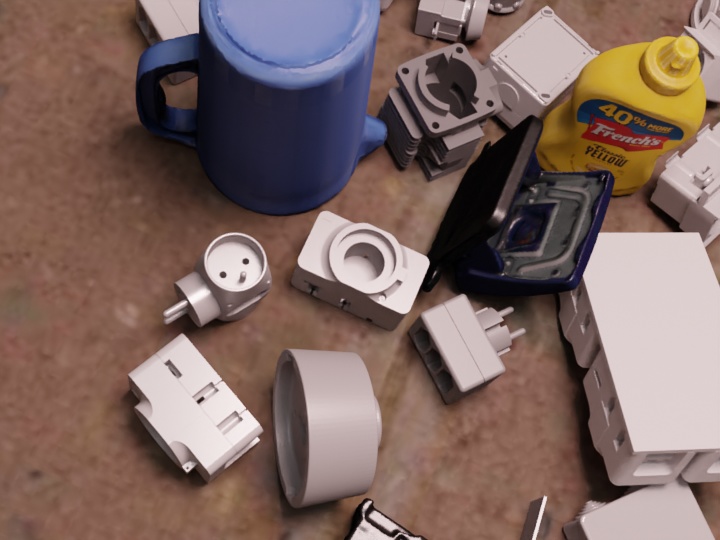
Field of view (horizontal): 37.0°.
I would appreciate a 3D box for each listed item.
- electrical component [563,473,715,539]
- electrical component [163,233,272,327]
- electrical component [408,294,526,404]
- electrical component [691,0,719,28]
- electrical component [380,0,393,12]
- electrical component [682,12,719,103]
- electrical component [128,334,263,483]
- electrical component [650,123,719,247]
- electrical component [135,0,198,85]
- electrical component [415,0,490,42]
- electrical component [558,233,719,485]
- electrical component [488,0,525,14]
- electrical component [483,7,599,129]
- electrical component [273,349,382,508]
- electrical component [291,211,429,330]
[{"bbox_3d":[0.206,0.206,0.777,0.100,0.048,0.099,-20,76,-16],"label":"electrical component"},{"bbox_3d":[-0.107,0.015,0.771,0.079,0.077,0.043,-32,80,-18],"label":"electrical component"},{"bbox_3d":[0.088,0.052,0.809,0.077,0.047,0.065,-24,77,-17],"label":"electrical component"},{"bbox_3d":[0.338,-0.223,0.946,0.080,0.051,0.080,3,71,-9],"label":"electrical component"},{"bbox_3d":[0.011,-0.264,0.896,0.096,0.061,0.061,32,68,1],"label":"electrical component"},{"bbox_3d":[0.292,-0.170,0.909,0.064,0.081,0.042,3,43,-37],"label":"electrical component"},{"bbox_3d":[-0.119,0.100,0.754,0.056,0.050,0.089,-38,81,-20],"label":"electrical component"},{"bbox_3d":[0.301,-0.084,0.881,0.121,0.078,0.063,-39,66,-20],"label":"electrical component"},{"bbox_3d":[-0.130,-0.198,0.857,0.077,0.047,0.065,-28,80,-17],"label":"electrical component"},{"bbox_3d":[0.079,-0.220,0.903,0.055,0.048,0.066,14,69,3],"label":"electrical component"},{"bbox_3d":[0.219,0.063,0.798,0.105,0.060,0.186,0,53,-10],"label":"electrical component"},{"bbox_3d":[0.126,-0.252,0.912,0.048,0.062,0.048,3,71,-9],"label":"electrical component"},{"bbox_3d":[0.146,-0.165,0.890,0.062,0.061,0.096,43,62,6],"label":"electrical component"},{"bbox_3d":[-0.019,0.107,0.742,0.060,0.108,0.108,-2,72,-17],"label":"electrical component"},{"bbox_3d":[0.000,0.000,0.807,0.089,0.055,0.050,25,69,-1],"label":"electrical component"}]
